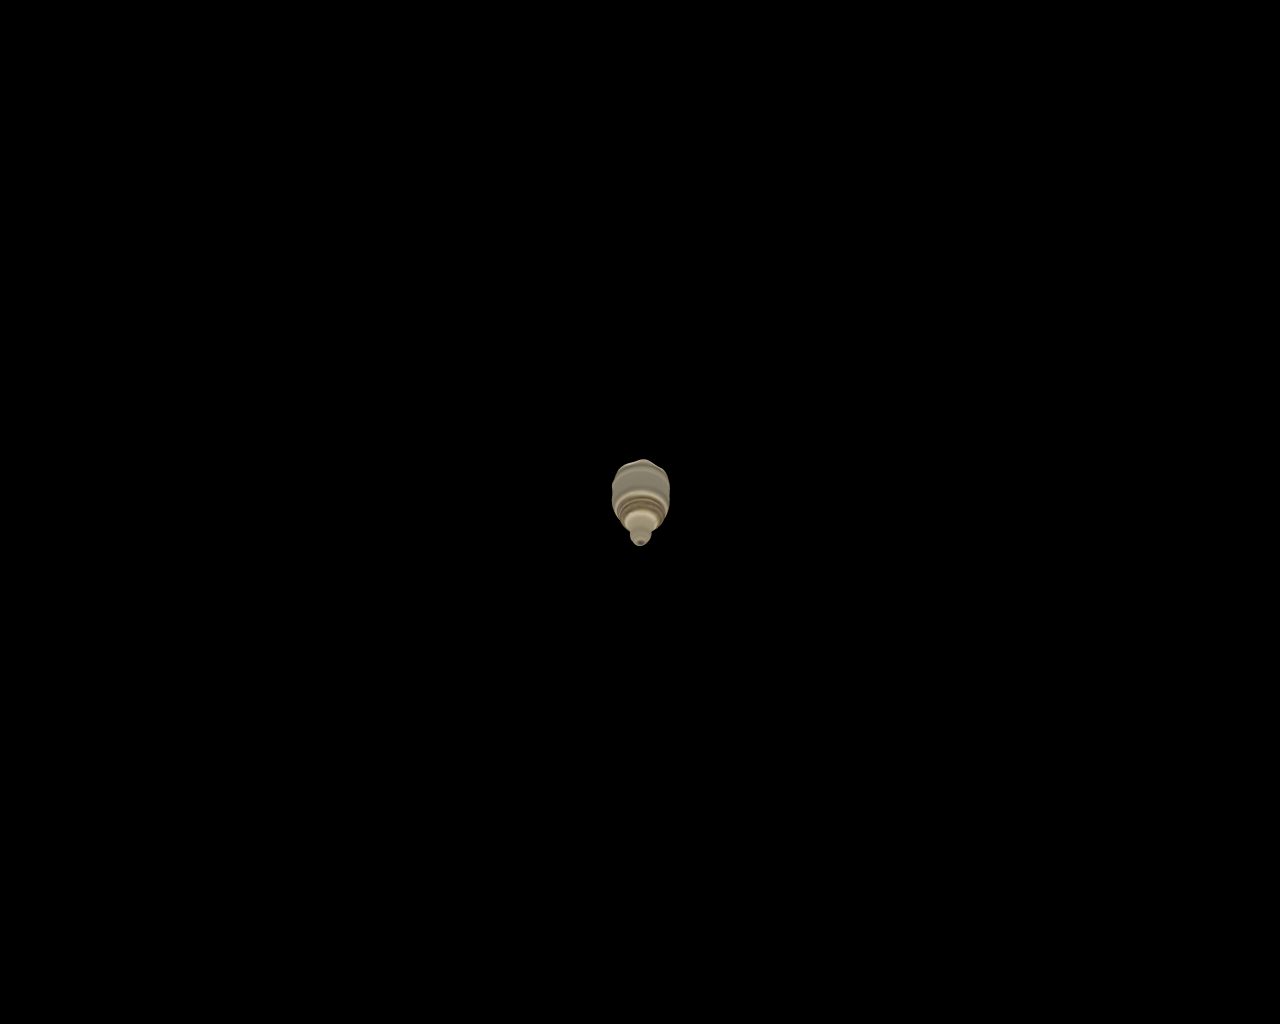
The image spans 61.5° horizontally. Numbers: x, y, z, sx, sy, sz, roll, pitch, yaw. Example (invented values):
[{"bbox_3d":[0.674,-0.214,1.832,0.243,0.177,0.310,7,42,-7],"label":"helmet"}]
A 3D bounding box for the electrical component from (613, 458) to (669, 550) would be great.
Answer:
[{"bbox_3d":[0.001,-0.003,0.650,0.035,0.035,0.061,0,44,0],"label":"electrical component"}]
